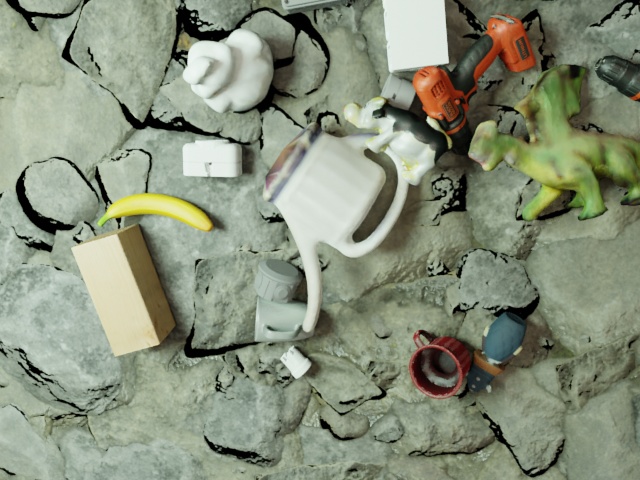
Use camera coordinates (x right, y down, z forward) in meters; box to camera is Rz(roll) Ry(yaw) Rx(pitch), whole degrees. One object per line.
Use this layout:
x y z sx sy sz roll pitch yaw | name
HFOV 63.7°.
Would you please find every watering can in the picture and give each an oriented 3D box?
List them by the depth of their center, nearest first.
0.003 -0.043 0.850 0.224 0.103 0.350 34 82 -4 | watering can

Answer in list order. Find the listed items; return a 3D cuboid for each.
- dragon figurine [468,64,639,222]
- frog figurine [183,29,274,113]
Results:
0.424 -0.166 0.823 0.411 0.122 0.242 -18 94 -10 | dragon figurine
-0.138 -0.266 0.806 0.122 0.161 0.136 39 102 -6 | frog figurine
